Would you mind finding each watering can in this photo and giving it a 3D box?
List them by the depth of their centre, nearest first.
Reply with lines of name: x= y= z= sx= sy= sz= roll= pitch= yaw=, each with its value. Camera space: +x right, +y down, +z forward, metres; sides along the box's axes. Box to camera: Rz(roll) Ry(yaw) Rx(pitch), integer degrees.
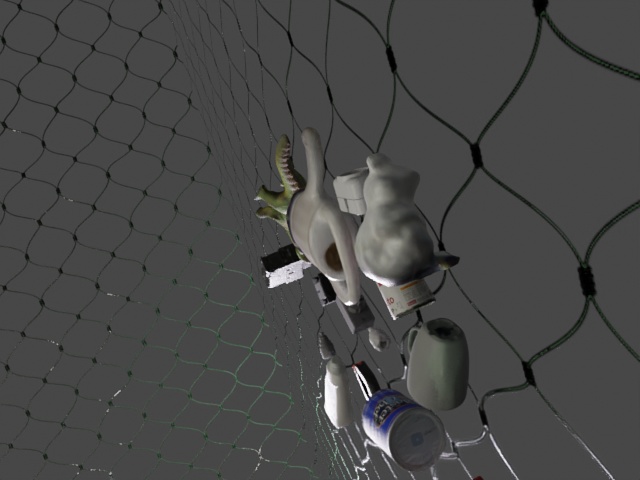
watering can: x=0.003 y=-0.047 z=0.943 sx=0.227 sy=0.104 sz=0.342 roll=-142 pitch=34 yaw=-66

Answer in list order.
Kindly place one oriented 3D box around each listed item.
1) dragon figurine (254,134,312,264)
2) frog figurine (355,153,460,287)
dragon figurine: x=-0.034 y=-0.052 z=1.160 sx=0.244 sy=0.123 sz=0.404 roll=50 pitch=163 yaw=10
frog figurine: x=0.086 y=-0.027 z=0.651 sx=0.158 sy=0.122 sz=0.138 roll=61 pitch=-174 yaw=-8
